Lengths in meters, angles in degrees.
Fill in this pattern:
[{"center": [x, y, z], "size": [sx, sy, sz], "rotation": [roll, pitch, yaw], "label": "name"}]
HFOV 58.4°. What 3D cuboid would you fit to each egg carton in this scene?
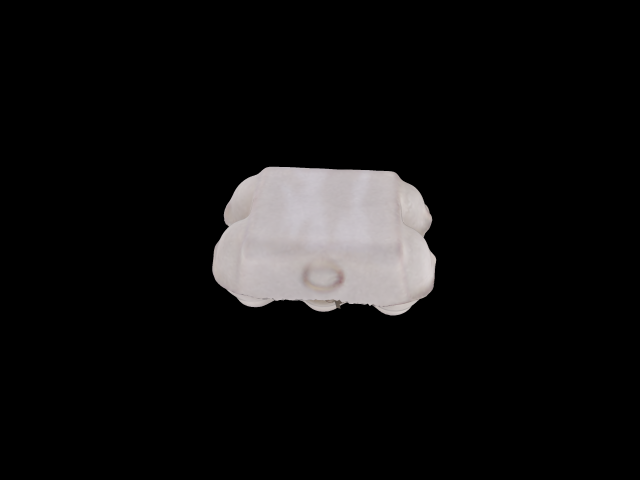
[{"center": [0.004, 0.001, 0.400], "size": [0.150, 0.069, 0.107], "rotation": [2, 43, 2], "label": "egg carton"}]
